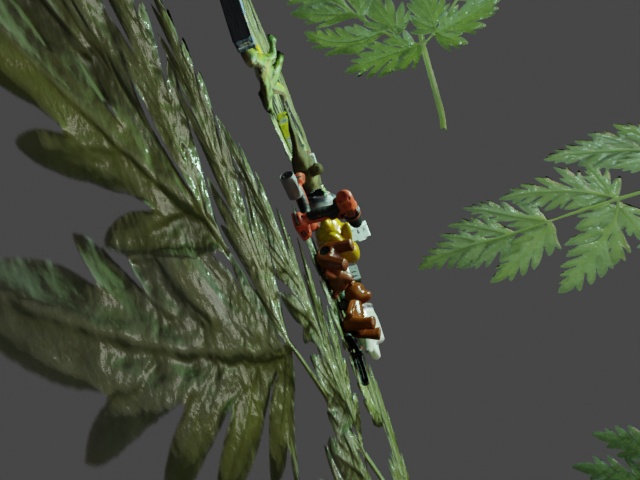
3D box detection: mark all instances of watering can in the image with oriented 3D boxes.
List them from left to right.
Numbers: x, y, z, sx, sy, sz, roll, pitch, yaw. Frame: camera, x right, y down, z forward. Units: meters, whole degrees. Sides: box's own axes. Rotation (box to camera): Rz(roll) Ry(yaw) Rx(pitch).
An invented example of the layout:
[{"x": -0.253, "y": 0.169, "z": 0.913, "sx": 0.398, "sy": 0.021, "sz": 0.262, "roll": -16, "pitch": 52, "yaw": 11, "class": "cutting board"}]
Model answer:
[{"x": 0.177, "y": 0.338, "z": 1.938, "sx": 0.343, "sy": 0.104, "sz": 0.227, "roll": 53, "pitch": 16, "yaw": -72, "class": "watering can"}]

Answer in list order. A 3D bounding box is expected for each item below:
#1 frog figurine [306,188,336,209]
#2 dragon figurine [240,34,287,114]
[{"x": 0.005, "y": -0.090, "z": 1.794, "sx": 0.140, "sy": 0.122, "sz": 0.157, "roll": -42, "pitch": 127, "yaw": -49, "class": "frog figurine"}, {"x": -0.184, "y": -0.541, "z": 1.784, "sx": 0.402, "sy": 0.122, "sz": 0.248, "roll": 58, "pitch": 30, "yaw": -57, "class": "dragon figurine"}]
